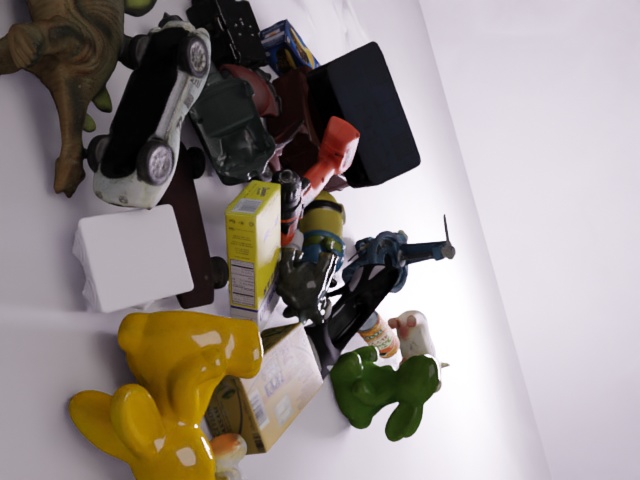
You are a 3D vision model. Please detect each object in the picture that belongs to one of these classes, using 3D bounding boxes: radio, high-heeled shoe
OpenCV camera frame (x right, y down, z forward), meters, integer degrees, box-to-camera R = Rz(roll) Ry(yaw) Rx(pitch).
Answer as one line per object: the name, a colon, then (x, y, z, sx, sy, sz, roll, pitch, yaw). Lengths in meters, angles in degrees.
radio: (0.077, -0.208, 0.929, 0.131, 0.073, 0.229, -32, 105, -29)
high-heeled shoe: (0.052, 0.133, 0.850, 0.086, 0.145, 0.249, 57, 28, -29)

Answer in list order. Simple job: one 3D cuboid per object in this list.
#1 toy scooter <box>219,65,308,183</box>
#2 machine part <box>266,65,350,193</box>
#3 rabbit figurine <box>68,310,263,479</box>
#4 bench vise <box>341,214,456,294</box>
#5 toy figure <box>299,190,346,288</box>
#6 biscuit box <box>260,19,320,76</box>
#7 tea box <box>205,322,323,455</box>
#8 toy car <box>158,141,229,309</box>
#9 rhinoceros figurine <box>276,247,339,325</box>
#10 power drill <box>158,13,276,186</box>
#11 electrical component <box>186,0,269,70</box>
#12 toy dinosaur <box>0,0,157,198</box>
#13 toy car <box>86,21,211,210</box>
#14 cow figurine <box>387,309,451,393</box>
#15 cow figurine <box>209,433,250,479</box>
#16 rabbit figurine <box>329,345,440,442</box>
toy scooter: (-0.084, -0.184, 0.812, 0.135, 0.075, 0.183, -33, 112, -34)
machine part: (-0.014, -0.194, 0.981, 0.201, 0.087, 0.201, 20, 56, -60)
rabbit figurine: (-0.133, 0.155, 0.497, 0.162, 0.122, 0.173, 26, 54, -51)
bench vise: (0.162, 0.030, 1.046, 0.223, 0.241, 0.128, -16, 93, -49)
toy figure: (0.001, -0.004, 0.905, 0.089, 0.082, 0.180, 50, 37, -43)
biscuit box: (-0.036, -0.326, 1.039, 0.202, 0.063, 0.059, 38, 44, -50)
tea box: (-0.069, 0.179, 0.669, 0.169, 0.068, 0.098, -26, 99, -65)
toy car: (-0.164, -0.021, 0.613, 0.089, 0.053, 0.202, -8, 83, -49)
rhinoceros figurine: (-0.015, 0.070, 0.765, 0.190, 0.073, 0.112, 66, 29, -77)
power drill: (-0.133, -0.163, 0.656, 0.207, 0.086, 0.231, 35, -30, 60)
electrical component: (-0.143, -0.325, 0.832, 0.134, 0.058, 0.115, 68, 24, -12)
toy dinosaur: (-0.256, -0.274, 0.532, 0.198, 0.105, 0.471, -1, 85, -71)
toy car: (-0.163, -0.126, 0.525, 0.056, 0.074, 0.201, 52, 50, -64)
cow figurine: (0.225, 0.250, 1.206, 0.127, 0.086, 0.194, -15, 88, -58)
cow figurine: (-0.107, 0.281, 0.534, 0.098, 0.068, 0.167, 68, 29, -24)
rabbit figurine: (0.114, 0.244, 0.878, 0.121, 0.170, 0.159, 22, 56, -58)
